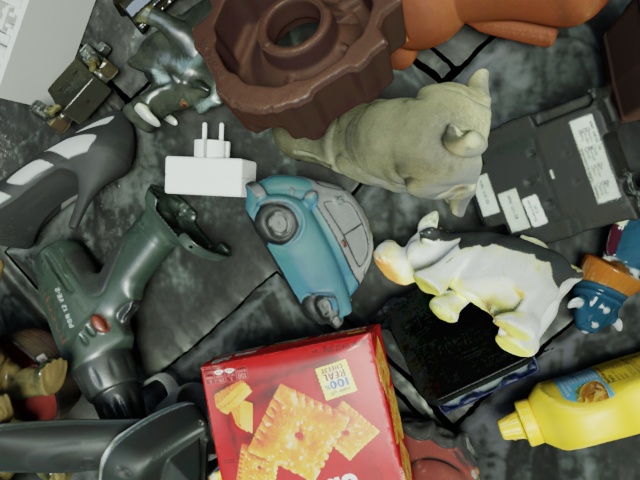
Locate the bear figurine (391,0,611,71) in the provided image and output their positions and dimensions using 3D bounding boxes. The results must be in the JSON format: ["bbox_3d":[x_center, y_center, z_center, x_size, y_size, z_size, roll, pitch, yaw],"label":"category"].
[{"bbox_3d":[0.148,-0.228,0.478,0.196,0.132,0.120,4,134,40],"label":"bear figurine"}]

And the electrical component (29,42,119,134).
[{"bbox_3d":[-0.259,-0.164,0.570,0.102,0.045,0.078,-42,56,6],"label":"electrical component"}]

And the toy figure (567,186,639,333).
[{"bbox_3d":[0.278,0.016,0.486,0.064,0.058,0.154,35,105,16],"label":"toy figure"}]

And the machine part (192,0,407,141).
[{"bbox_3d":[-0.017,-0.170,0.449,0.179,0.056,0.179,-6,69,16],"label":"machine part"}]

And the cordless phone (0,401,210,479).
[{"bbox_3d":[-0.193,0.216,0.475,0.184,0.089,0.146,4,118,-8],"label":"cordless phone"}]

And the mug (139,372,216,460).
[{"bbox_3d":[-0.169,0.205,0.581,0.107,0.081,0.109,-37,91,19],"label":"mug"}]

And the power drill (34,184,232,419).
[{"bbox_3d":[-0.190,0.061,0.561,0.207,0.086,0.232,-47,68,14],"label":"power drill"}]

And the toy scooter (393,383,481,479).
[{"bbox_3d":[0.081,0.206,0.534,0.184,0.075,0.135,15,96,15],"label":"toy scooter"}]

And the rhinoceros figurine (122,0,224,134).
[{"bbox_3d":[-0.126,-0.189,0.549,0.190,0.073,0.112,-37,99,8],"label":"rhinoceros figurine"}]

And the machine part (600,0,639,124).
[{"bbox_3d":[0.329,-0.158,0.387,0.202,0.201,0.087,-14,89,13],"label":"machine part"}]

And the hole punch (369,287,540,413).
[{"bbox_3d":[0.136,0.095,0.514,0.142,0.092,0.116,-30,53,13],"label":"hole punch"}]

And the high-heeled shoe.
[{"bbox_3d":[-0.316,-0.071,0.603,0.249,0.086,0.145,-1,65,25],"label":"high-heeled shoe"}]

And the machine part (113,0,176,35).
[{"bbox_3d":[-0.207,-0.294,0.572,0.084,0.039,0.139,-35,88,17],"label":"machine part"}]

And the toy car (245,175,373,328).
[{"bbox_3d":[-0.001,-0.002,0.521,0.103,0.109,0.161,-31,97,-5],"label":"toy car"}]

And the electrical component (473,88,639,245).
[{"bbox_3d":[0.199,-0.056,0.475,0.134,0.058,0.115,-18,88,42],"label":"electrical component"}]

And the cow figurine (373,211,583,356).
[{"bbox_3d":[0.129,0.021,0.467,0.168,0.068,0.098,28,71,37],"label":"cow figurine"}]

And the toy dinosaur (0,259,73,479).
[{"bbox_3d":[-0.363,0.211,0.568,0.199,0.105,0.470,27,115,23],"label":"toy dinosaur"}]

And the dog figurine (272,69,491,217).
[{"bbox_3d":[0.040,-0.093,0.472,0.191,0.172,0.121,9,85,4],"label":"dog figurine"}]
